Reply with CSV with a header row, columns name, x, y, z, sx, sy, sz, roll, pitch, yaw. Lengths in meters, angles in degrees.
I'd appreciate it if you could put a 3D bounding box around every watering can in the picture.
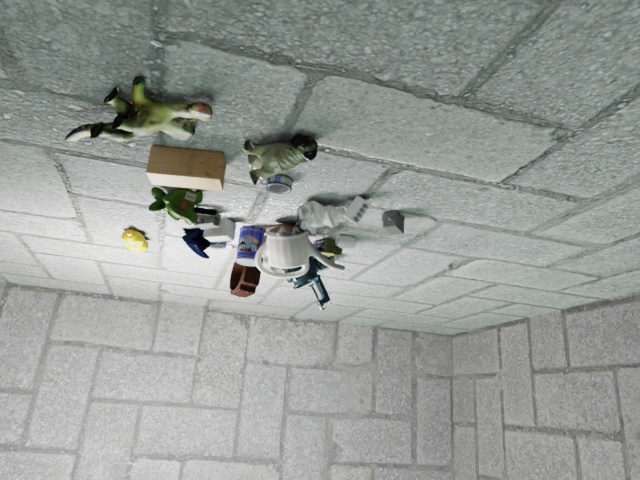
name,x,y,z,sx,sy,sz,roll,pitch,yaw
watering can,-0.081,0.039,1.986,0.348,0.221,0.105,-4,18,-1

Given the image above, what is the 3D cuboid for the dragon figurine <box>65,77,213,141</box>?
name,x,y,z,sx,sy,sz,roll,pitch,yaw
dragon figurine,-0.426,-0.281,1.284,0.408,0.123,0.241,-9,-15,37

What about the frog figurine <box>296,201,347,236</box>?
name,x,y,z,sx,sy,sz,roll,pitch,yaw
frog figurine,0.005,-0.089,1.760,0.158,0.126,0.135,-28,-45,20
